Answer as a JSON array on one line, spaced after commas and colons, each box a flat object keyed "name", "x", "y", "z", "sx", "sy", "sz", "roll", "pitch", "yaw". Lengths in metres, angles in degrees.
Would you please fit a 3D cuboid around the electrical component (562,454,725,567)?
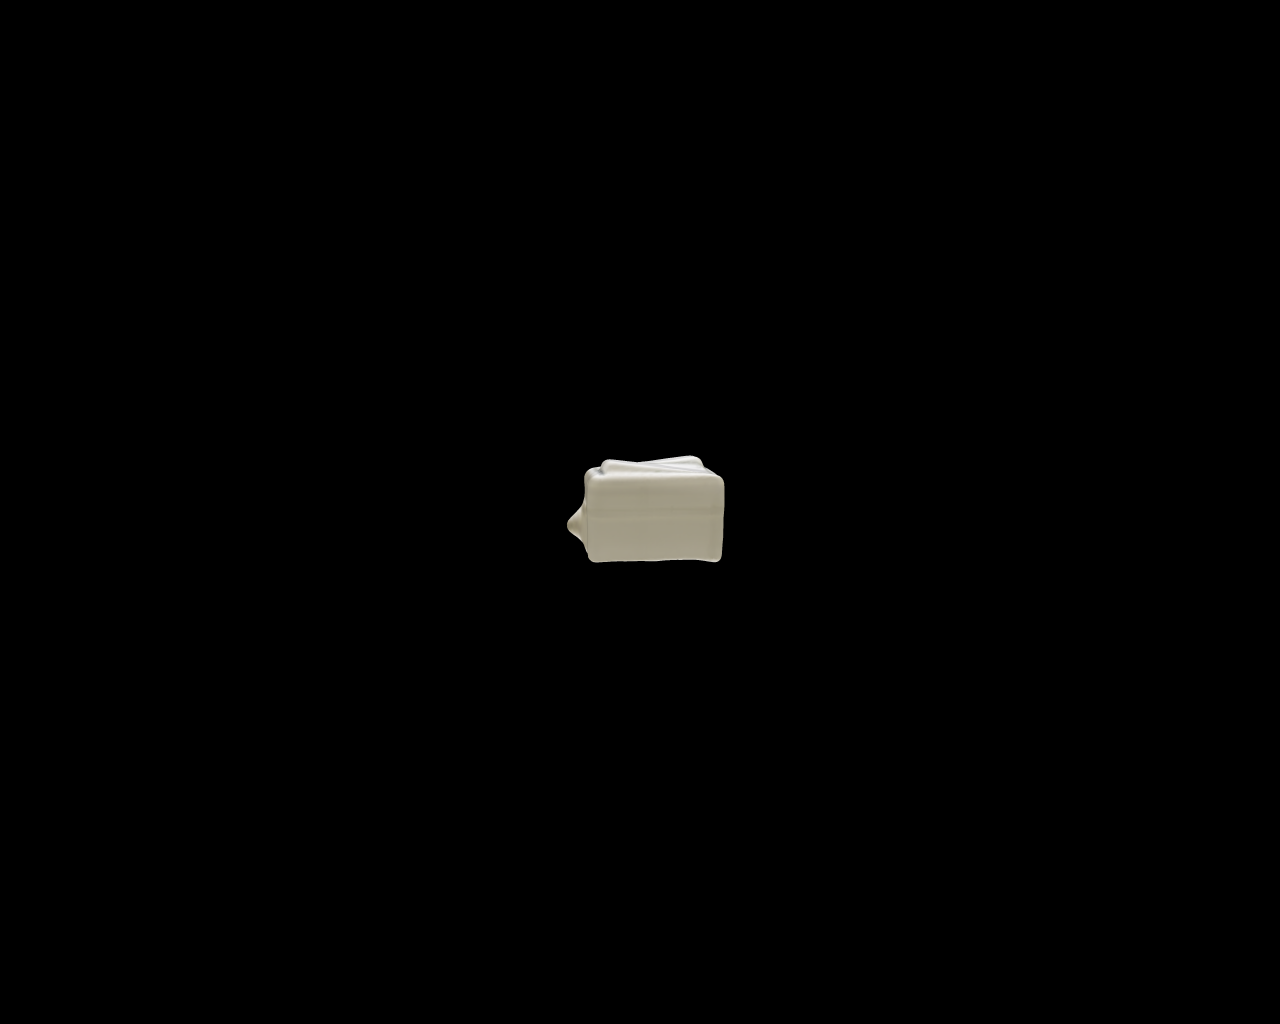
[{"name": "electrical component", "x": 0.001, "y": -0.003, "z": 0.650, "sx": 0.096, "sy": 0.061, "sz": 0.062, "roll": -1, "pitch": 8, "yaw": -5}]
